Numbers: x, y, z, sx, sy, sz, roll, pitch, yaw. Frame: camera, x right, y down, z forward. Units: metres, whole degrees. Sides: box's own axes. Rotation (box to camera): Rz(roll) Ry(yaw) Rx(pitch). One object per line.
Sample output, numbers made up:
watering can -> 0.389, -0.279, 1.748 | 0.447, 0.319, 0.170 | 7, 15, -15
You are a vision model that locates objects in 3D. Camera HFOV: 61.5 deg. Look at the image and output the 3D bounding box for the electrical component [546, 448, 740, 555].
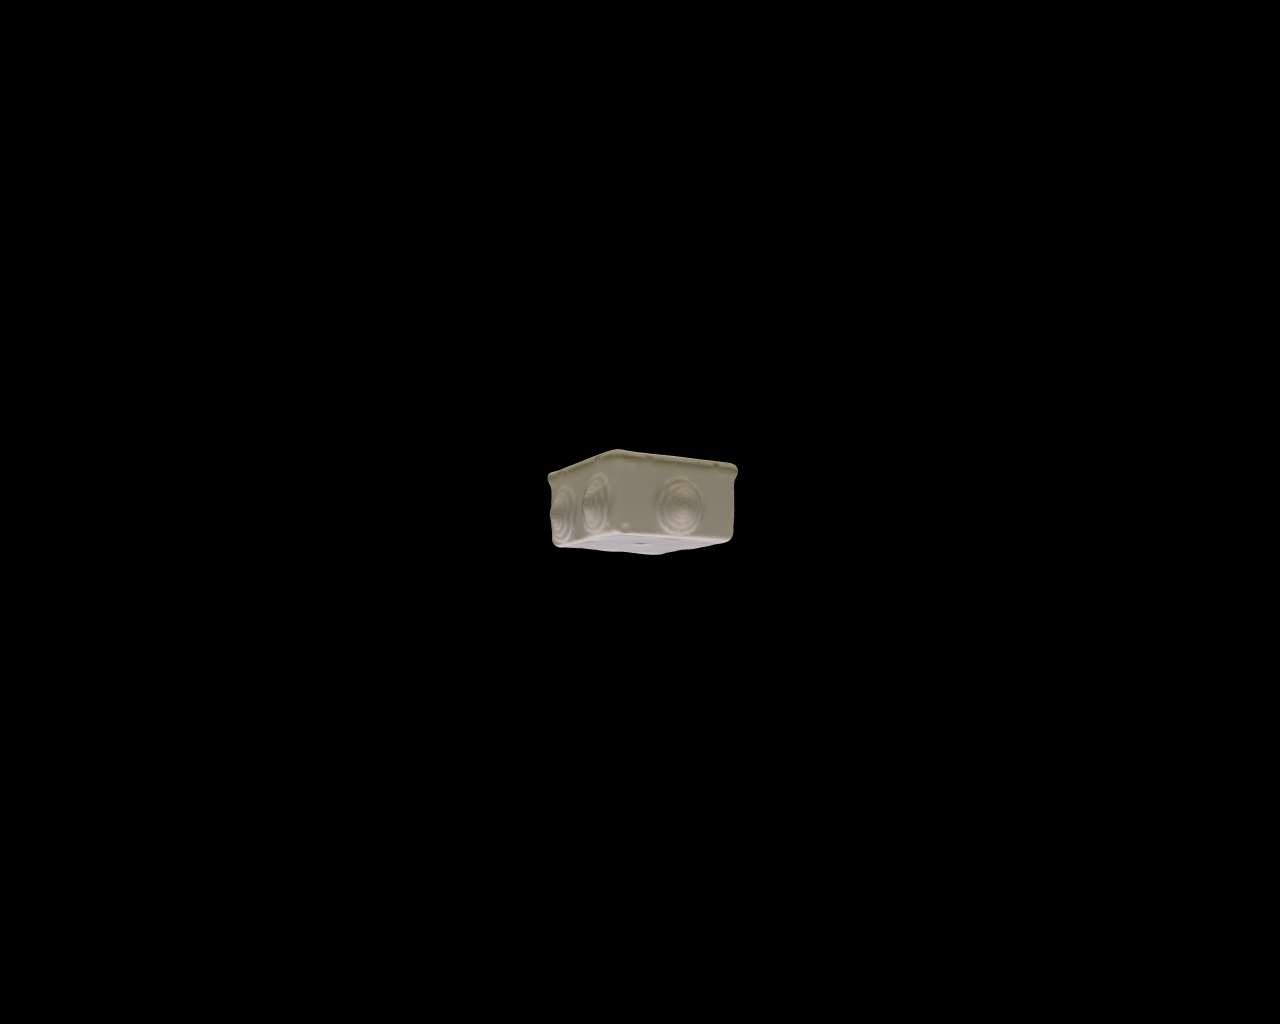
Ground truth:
electrical component -> 0.001, -0.003, 0.650 | 0.100, 0.048, 0.099 | 6, -11, -31
